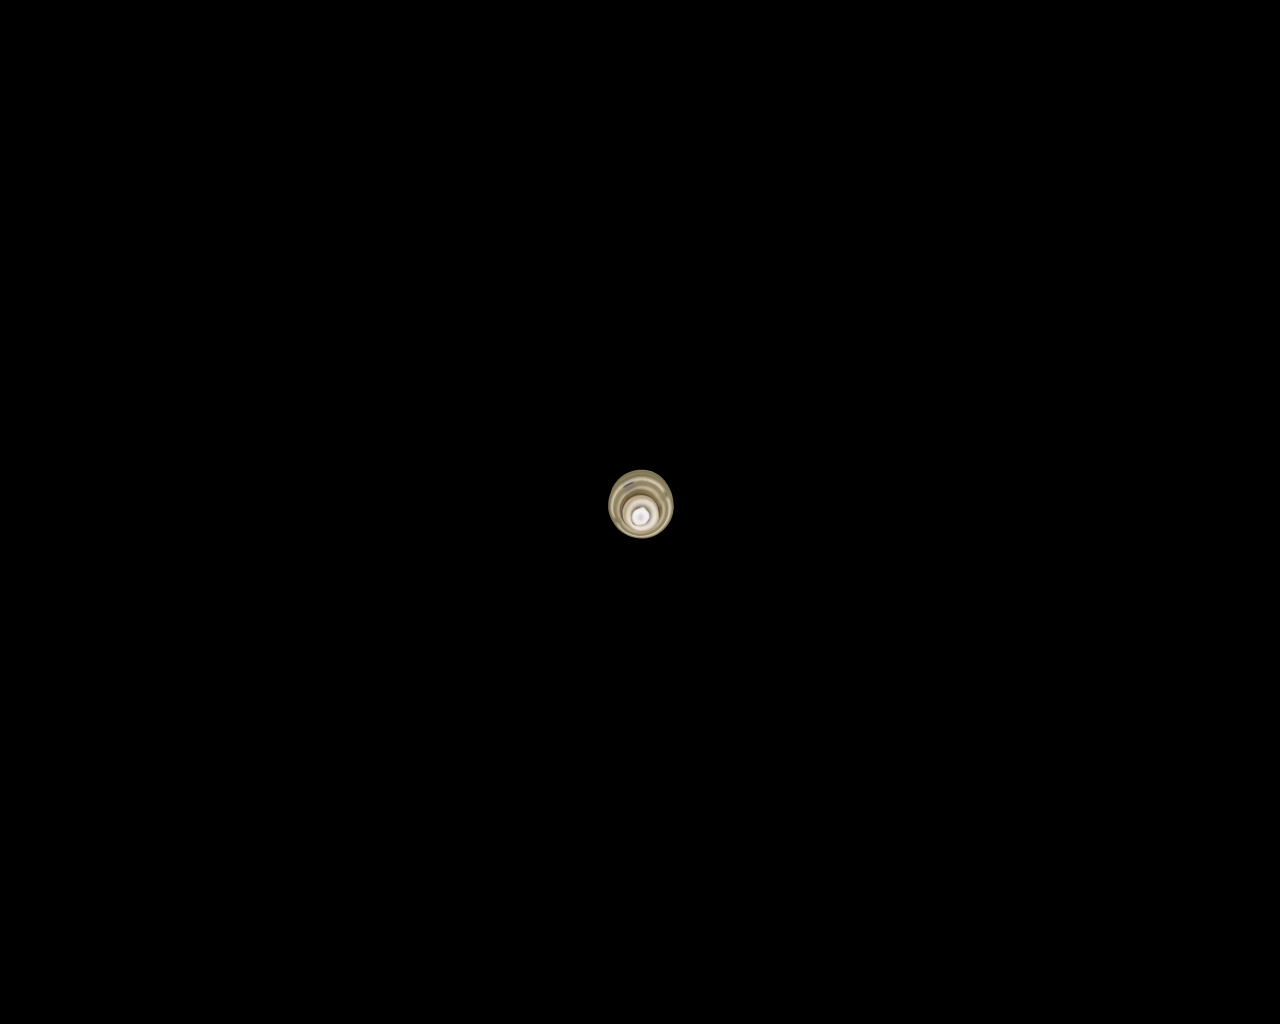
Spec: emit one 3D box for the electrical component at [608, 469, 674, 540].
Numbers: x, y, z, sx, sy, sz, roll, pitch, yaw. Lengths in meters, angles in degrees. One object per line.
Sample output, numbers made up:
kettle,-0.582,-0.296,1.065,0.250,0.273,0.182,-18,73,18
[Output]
electrical component,0.001,-0.003,0.650,0.040,0.040,0.078,0,9,0
